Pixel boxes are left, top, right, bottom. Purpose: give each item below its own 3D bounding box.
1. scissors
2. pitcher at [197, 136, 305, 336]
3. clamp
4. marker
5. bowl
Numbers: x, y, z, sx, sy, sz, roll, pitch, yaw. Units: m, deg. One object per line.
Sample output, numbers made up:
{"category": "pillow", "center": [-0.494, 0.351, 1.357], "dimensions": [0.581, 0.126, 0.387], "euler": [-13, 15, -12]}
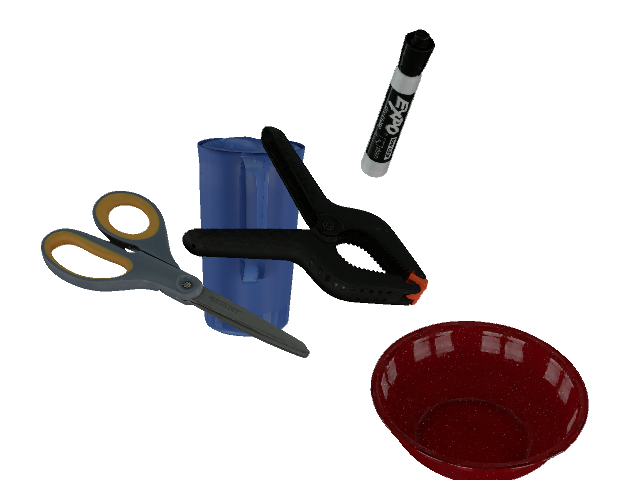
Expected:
{"category": "scissors", "center": [-0.092, 0.017, 0.740], "dimensions": [0.202, 0.096, 0.016], "euler": [14, -40, 7]}
{"category": "pitcher", "center": [-0.089, -0.005, 1.334], "dimensions": [0.145, 0.243, 0.148], "euler": [12, 16, 36]}
{"category": "clamp", "center": [-0.007, 0.001, 0.940], "dimensions": [0.210, 0.164, 0.036], "euler": [35, -38, 7]}
{"category": "marker", "center": [0.049, -0.086, 0.680], "dimensions": [0.020, 0.020, 0.121], "euler": [0, -37, -15]}
{"category": "bowl", "center": [0.118, 0.131, 0.811], "dimensions": [0.162, 0.055, 0.162], "euler": [0, 35, 0]}
